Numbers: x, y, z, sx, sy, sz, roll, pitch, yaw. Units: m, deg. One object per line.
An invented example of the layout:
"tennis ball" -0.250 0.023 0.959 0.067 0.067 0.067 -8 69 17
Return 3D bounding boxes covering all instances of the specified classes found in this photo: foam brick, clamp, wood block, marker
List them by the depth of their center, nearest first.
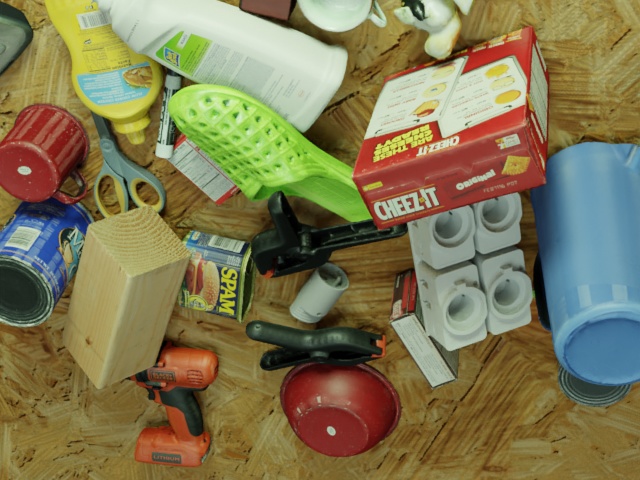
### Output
"foam brick" -0.045 -0.265 1.046 0.051 0.053 0.078 14 128 3
"marker" -0.162 -0.148 1.159 0.020 0.020 0.121 12 112 4
"clamp" -0.008 0.001 1.195 0.164 0.036 0.210 8 158 -19
"wood block" -0.235 0.070 1.273 0.091 0.090 0.206 47 136 24
"clamp" -0.006 0.136 1.320 0.171 0.039 0.120 6 158 1

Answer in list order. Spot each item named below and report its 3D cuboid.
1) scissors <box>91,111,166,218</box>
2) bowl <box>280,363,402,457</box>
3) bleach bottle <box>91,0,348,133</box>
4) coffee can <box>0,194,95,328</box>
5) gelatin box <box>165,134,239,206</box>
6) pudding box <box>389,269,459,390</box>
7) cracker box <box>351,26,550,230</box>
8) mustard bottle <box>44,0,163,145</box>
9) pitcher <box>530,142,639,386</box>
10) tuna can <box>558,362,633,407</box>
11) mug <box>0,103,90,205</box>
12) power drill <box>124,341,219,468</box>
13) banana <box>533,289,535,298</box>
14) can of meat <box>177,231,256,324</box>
"scissors" -0.224 -0.102 1.225 0.096 0.016 0.202 9 126 4
"bowl" 0.021 0.229 1.376 0.162 0.055 0.162 6 125 9
"bleach bottle" -0.104 -0.200 1.070 0.250 0.068 0.103 24 137 -16
"coffee can" -0.336 0.020 1.259 0.103 0.140 0.103 6 126 9
"gelatin box" -0.119 -0.092 1.199 0.089 0.030 0.073 42 124 -16
"pudding box" 0.123 0.102 1.241 0.039 0.090 0.113 -23 117 25
"cracker box" 0.131 -0.108 1.014 0.164 0.213 0.072 -16 119 23
"mustard bottle" -0.219 -0.188 1.135 0.096 0.058 0.191 -11 123 3
"pitcher" 0.275 0.030 1.061 0.145 0.242 0.149 -10 128 17
"tuna can" 0.326 0.156 1.266 0.086 0.033 0.086 6 126 9
"mug" -0.312 -0.087 1.214 0.093 0.081 0.117 -27 115 28
"power drill" -0.221 0.216 1.422 0.184 0.057 0.188 5 125 10
"banana" 0.170 0.015 1.206 0.070 0.037 0.197 -44 110 8
"can of meat" -0.124 0.042 1.279 0.084 0.057 0.102 13 126 7
